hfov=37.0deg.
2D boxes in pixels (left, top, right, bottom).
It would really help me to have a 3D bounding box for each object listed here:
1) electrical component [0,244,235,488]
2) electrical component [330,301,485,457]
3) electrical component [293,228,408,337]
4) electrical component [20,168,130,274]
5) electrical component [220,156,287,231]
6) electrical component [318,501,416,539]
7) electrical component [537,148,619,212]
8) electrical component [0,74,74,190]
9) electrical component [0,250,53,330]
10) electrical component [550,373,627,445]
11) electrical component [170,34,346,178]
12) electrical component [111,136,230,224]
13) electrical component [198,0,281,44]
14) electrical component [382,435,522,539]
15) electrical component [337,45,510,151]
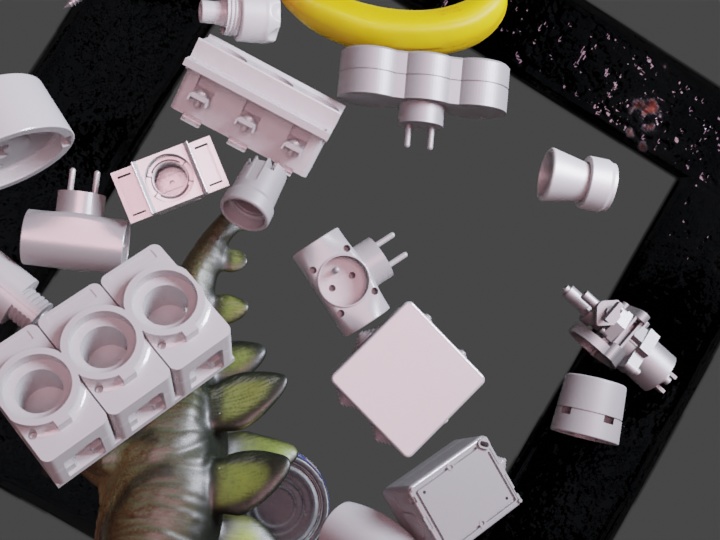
[{"bbox_3d":[-0.173,0.062,0.737,0.150,0.061,0.089,-36,70,-21],"label":"electrical component"},{"bbox_3d":[0.035,0.086,0.854,0.100,0.048,0.099,-44,92,-7],"label":"electrical component"},{"bbox_3d":[0.000,0.000,0.858,0.079,0.044,0.077,-33,91,-8],"label":"electrical component"},{"bbox_3d":[-0.218,-0.039,0.836,0.077,0.043,0.079,6,86,-6],"label":"electrical component"},{"bbox_3d":[-0.080,-0.059,0.824,0.040,0.040,0.046,26,57,-4],"label":"electrical component"},{"bbox_3d":[0.009,0.232,0.837,0.043,0.077,0.079,-29,134,-41],"label":"electrical component"},{"bbox_3d":[0.178,-0.073,0.882,0.055,0.045,0.045,11,85,-6],"label":"electrical component"},{"bbox_3d":[-0.277,-0.106,0.804,0.108,0.108,0.060,-26,84,-7],"label":"electrical component"},{"bbox_3d":[-0.269,0.019,0.827,0.081,0.043,0.043,39,83,-3],"label":"electrical component"},{"bbox_3d":[0.186,0.112,0.868,0.055,0.055,0.047,15,81,-5],"label":"electrical component"},{"bbox_3d":[-0.081,-0.127,0.846,0.121,0.078,0.063,28,106,-4],"label":"electrical component"},{"bbox_3d":[-0.147,-0.069,0.835,0.081,0.064,0.042,-22,93,-7],"label":"electrical component"},{"bbox_3d":[-0.097,-0.203,0.856,0.062,0.043,0.043,0,87,-19],"label":"electrical component"},{"bbox_3d":[0.075,0.174,0.846,0.096,0.061,0.061,-30,90,-27],"label":"electrical component"},{"bbox_3d":[0.050,-0.134,0.867,0.138,0.052,0.073,5,86,-6],"label":"electrical component"}]
